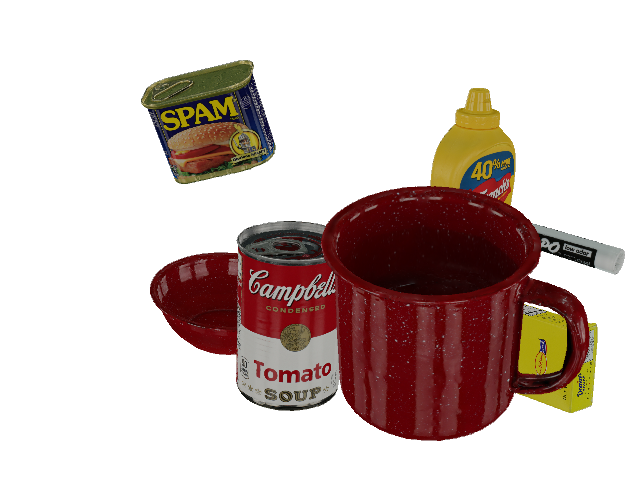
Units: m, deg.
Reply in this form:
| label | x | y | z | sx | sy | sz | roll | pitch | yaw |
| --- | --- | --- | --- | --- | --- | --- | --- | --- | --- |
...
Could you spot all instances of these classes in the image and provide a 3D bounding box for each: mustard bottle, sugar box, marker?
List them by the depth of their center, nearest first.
| label | x | y | z | sx | sy | sz | roll | pitch | yaw |
| --- | --- | --- | --- | --- | --- | --- | --- | --- | --- |
| marker | 0.164 | -0.001 | 0.789 | 0.121 | 0.020 | 0.020 | 19 | 11 | 33 |
| mustard bottle | 0.144 | -0.048 | 1.009 | 0.096 | 0.192 | 0.058 | -14 | 24 | -38 |
| sugar box | 0.217 | 0.118 | 1.173 | 0.048 | 0.093 | 0.177 | -9 | 16 | -42 |

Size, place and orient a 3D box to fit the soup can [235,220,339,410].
| label | x | y | z | sx | sy | sz | roll | pitch | yaw |
| --- | --- | --- | --- | --- | --- | --- | --- | --- | --- |
| soup can | -0.020 | 0.047 | 0.671 | 0.068 | 0.102 | 0.068 | 2 | 21 | -1 |

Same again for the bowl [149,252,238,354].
| label | x | y | z | sx | sy | sz | roll | pitch | yaw |
| --- | --- | --- | --- | --- | --- | --- | --- | --- | --- |
| bowl | -0.098 | 0.073 | 1.122 | 0.162 | 0.055 | 0.162 | 4 | 27 | -2 |

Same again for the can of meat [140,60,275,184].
| label | x | y | z | sx | sy | sz | roll | pitch | yaw |
| --- | --- | --- | --- | --- | --- | --- | --- | --- | --- |
| can of meat | -0.098 | -0.105 | 0.957 | 0.102 | 0.084 | 0.057 | -11 | 30 | 10 |

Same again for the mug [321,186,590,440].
| label | x | y | z | sx | sy | sz | roll | pitch | yaw |
| --- | --- | --- | --- | --- | --- | --- | --- | --- | --- |
| mug | 0.059 | 0.035 | 0.469 | 0.117 | 0.081 | 0.093 | 11 | 34 | 20 |
